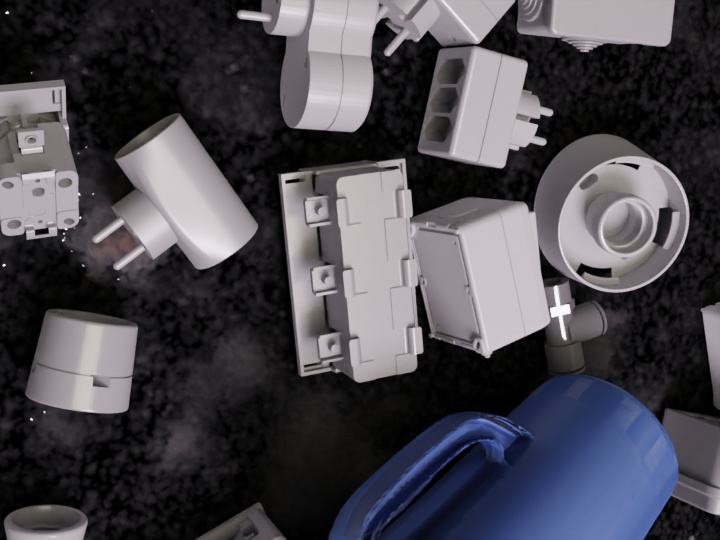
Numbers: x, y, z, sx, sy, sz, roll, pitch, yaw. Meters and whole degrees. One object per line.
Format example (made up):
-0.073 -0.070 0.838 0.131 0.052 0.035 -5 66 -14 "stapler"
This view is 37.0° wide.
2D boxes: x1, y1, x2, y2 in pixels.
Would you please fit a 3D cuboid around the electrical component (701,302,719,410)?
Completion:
0.290 0.055 0.765 0.062 0.061 0.096 -17 105 -19 "electrical component"

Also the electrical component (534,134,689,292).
0.164 -0.036 0.708 0.099 0.064 0.099 -3 107 -11 "electrical component"

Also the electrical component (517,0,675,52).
0.148 -0.187 0.672 0.100 0.048 0.099 0 99 -22 "electrical component"

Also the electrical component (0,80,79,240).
-0.169 -0.054 0.548 0.042 0.063 0.081 -9 144 -20 "electrical component"

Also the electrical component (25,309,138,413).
-0.150 0.049 0.586 0.055 0.055 0.047 10 91 -24 "electrical component"

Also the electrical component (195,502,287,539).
-0.061 0.253 0.653 0.105 0.060 0.186 -29 108 -16 "electrical component"

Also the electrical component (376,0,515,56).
0.033 -0.160 0.630 0.083 0.047 0.075 43 81 -23 "electrical component"

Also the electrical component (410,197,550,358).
0.077 0.006 0.666 0.061 0.062 0.096 -21 107 -26 "electrical component"

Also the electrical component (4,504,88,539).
-0.176 0.164 0.599 0.045 0.045 0.055 2 98 -23 "electrical component"

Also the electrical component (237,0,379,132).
-0.033 -0.149 0.602 0.074 0.052 0.138 1 98 -23 "electrical component"

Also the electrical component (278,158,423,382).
0.000 0.000 0.634 0.079 0.063 0.121 -9 102 -21 "electrical component"

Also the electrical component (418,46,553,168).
0.085 -0.096 0.662 0.077 0.047 0.065 10 95 -24 "electrical component"

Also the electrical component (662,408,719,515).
0.273 0.140 0.764 0.113 0.078 0.057 12 91 -24 "electrical component"

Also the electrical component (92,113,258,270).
-0.110 -0.032 0.594 0.079 0.044 0.077 -39 111 -12 "electrical component"
